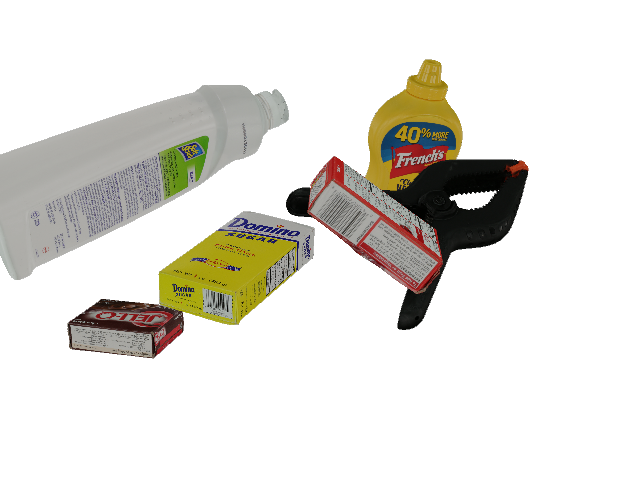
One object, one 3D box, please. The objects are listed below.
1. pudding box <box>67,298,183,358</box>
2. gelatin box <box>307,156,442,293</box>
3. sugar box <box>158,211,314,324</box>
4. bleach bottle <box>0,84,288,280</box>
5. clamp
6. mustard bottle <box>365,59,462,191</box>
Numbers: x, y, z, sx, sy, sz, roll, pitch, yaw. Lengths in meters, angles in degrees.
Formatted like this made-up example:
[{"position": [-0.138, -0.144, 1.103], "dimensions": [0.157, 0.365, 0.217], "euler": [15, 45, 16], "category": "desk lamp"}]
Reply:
[{"position": [-0.232, 0.105, 1.280], "dimensions": [0.114, 0.039, 0.090], "euler": [3, 15, 15], "category": "pudding box"}, {"position": [0.034, -0.011, 0.678], "dimensions": [0.089, 0.030, 0.073], "euler": [36, 14, -9], "category": "gelatin box"}, {"position": [-0.085, 0.024, 1.133], "dimensions": [0.093, 0.048, 0.176], "euler": [14, 31, 21], "category": "sugar box"}, {"position": [-0.141, -0.059, 0.847], "dimensions": [0.250, 0.068, 0.103], "euler": [-23, -29, -19], "category": "bleach bottle"}, {"position": [0.098, -0.012, 0.891], "dimensions": [0.209, 0.036, 0.165], "euler": [-19, 52, -22], "category": "clamp"}, {"position": [0.095, -0.092, 1.097], "dimensions": [0.096, 0.192, 0.058], "euler": [4, 26, -13], "category": "mustard bottle"}]
